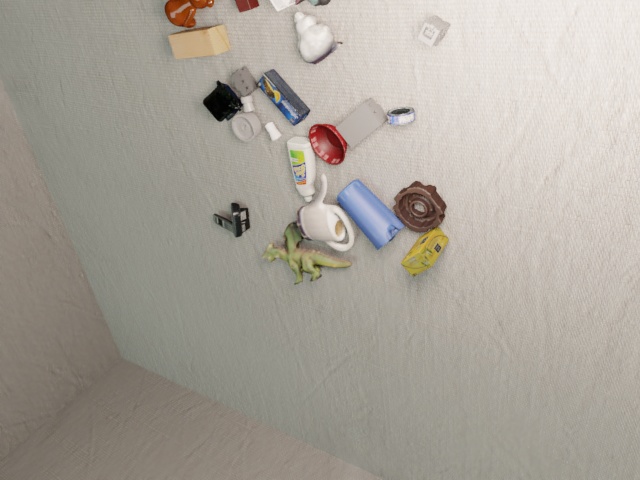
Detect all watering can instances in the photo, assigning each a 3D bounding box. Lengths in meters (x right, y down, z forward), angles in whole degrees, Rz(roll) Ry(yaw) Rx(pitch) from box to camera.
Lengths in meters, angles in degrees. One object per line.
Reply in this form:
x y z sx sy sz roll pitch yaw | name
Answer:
0.006 -0.097 1.935 0.224 0.106 0.341 0 127 38 | watering can

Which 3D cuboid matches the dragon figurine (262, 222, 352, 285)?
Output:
-0.070 0.042 2.113 0.407 0.124 0.241 -18 99 33 | dragon figurine

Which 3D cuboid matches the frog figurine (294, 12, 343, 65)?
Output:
-0.028 -0.632 1.594 0.158 0.124 0.137 49 156 -18 | frog figurine
